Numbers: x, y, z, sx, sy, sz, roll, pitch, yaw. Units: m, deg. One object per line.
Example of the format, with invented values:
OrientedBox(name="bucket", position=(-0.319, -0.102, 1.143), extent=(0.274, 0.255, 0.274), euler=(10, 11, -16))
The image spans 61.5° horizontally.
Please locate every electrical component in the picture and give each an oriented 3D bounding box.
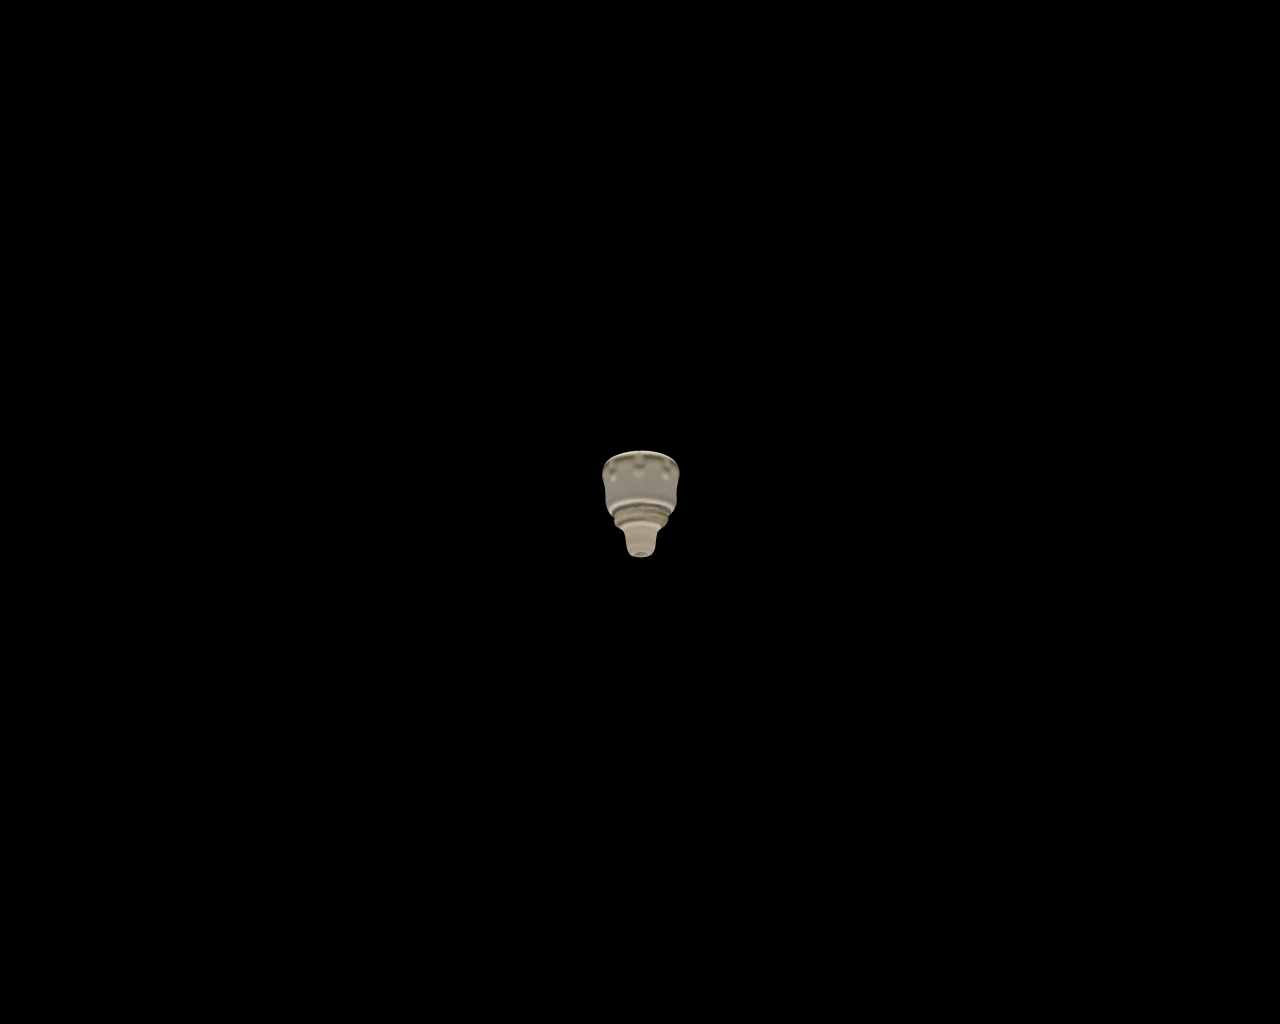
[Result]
OrientedBox(name="electrical component", position=(0.001, -0.003, 0.650), extent=(0.048, 0.062, 0.048), euler=(0, -18, 0))
